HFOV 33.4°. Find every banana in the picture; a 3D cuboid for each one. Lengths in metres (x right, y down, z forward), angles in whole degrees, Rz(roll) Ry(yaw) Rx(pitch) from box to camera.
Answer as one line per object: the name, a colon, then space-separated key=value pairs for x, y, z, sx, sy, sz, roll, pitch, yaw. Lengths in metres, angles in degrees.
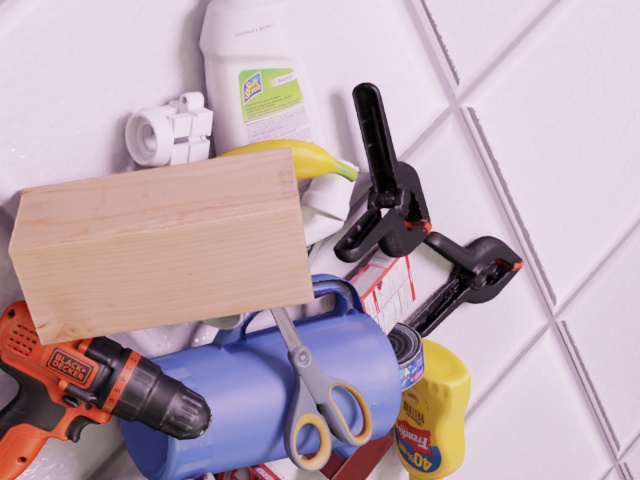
banana: x=-0.071 y=-0.037 z=0.863 sx=0.198 sy=0.037 sz=0.069 roll=-21 pitch=117 yaw=16

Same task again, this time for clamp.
clamp: x=0.159 y=0.047 z=1.176 sx=0.171 sy=0.039 sz=0.120 roll=0 pitch=115 yaw=-42
clamp: x=0.062 y=-0.029 z=1.007 sx=0.209 sy=0.036 sz=0.164 roll=47 pitch=50 yaw=-59

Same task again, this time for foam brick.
foam brick: x=0.032 y=0.225 z=1.154 sx=0.078 sy=0.051 sz=0.053 roll=-51 pitch=137 yaw=-7

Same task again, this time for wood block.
wood block: x=-0.114 y=0.003 z=0.802 sx=0.206 sy=0.090 sz=0.091 roll=-9 pitch=125 yaw=-1

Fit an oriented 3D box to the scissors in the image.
scissors: x=-0.025 y=0.119 z=0.914 sx=0.096 sy=0.016 sz=0.201 roll=-49 pitch=117 yaw=-19

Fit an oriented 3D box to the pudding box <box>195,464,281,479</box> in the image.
pudding box: x=-0.088 y=0.264 z=1.041 sx=0.039 sy=0.090 sz=0.113 roll=18 pitch=101 yaw=-47

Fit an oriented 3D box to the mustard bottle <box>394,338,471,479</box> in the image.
mustard bottle: x=0.122 y=0.209 z=1.193 sx=0.058 sy=0.096 sz=0.192 roll=-23 pitch=127 yaw=-32

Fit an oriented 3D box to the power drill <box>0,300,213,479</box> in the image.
power drill: x=-0.202 y=0.163 z=0.850 sx=0.184 sy=0.057 sz=0.188 roll=29 pitch=96 yaw=-4

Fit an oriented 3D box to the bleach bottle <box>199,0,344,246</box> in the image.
bleach bottle: x=-0.042 y=-0.111 z=0.890 sx=0.102 sy=0.068 sz=0.251 roll=-24 pitch=125 yaw=-26

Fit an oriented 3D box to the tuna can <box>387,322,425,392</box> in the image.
tuna can: x=0.065 y=0.120 z=1.099 sx=0.086 sy=0.086 sz=0.034 roll=-26 pitch=127 yaw=-29

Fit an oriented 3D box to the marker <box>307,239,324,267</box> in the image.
marker: x=-0.007 y=0.001 z=1.017 sx=0.020 sy=0.020 sz=0.121 roll=20 pitch=99 yaw=-46

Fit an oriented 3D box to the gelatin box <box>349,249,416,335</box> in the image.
gelatin box: x=0.060 y=0.057 z=1.086 sx=0.089 sy=0.030 sz=0.073 roll=-47 pitch=138 yaw=-35

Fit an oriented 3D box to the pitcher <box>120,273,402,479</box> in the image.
pitcher: x=-0.055 y=0.133 z=0.978 sx=0.242 sy=0.149 sz=0.145 roll=-8 pitch=152 yaw=-35
